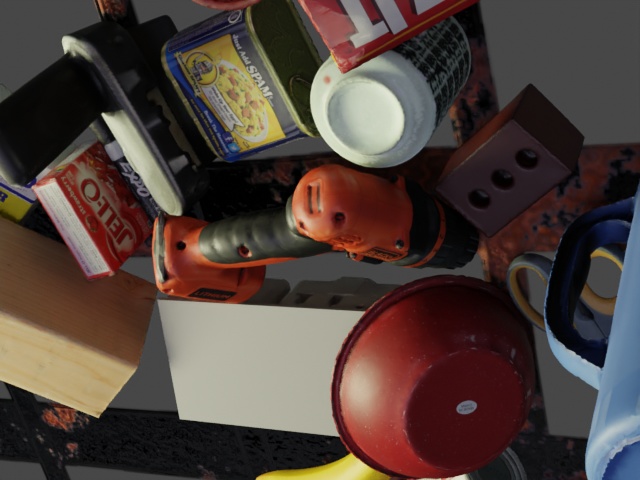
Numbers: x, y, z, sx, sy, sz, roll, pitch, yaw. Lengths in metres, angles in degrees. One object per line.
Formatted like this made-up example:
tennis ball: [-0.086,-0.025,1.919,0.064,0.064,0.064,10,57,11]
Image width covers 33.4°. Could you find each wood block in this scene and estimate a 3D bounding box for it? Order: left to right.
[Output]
wood block: [-0.249,0.052,0.861,0.206,0.090,0.090,25,132,-18]

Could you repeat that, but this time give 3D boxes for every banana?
banana: [0.018,0.191,0.908,0.198,0.037,0.070,-44,68,35]

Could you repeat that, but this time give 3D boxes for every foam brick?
foam brick: [0.123,-0.050,0.689,0.053,0.051,0.078,41,128,-6]

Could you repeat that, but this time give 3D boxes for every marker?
marker: [-0.144,-0.050,0.831,0.020,0.020,0.121,-19,112,33]

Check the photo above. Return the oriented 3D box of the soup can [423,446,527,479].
soup can: [0.108,0.206,0.854,0.068,0.068,0.102,41,128,-5]

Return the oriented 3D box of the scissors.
scissors: [0.217,0.076,0.752,0.201,0.016,0.096,43,128,-7]

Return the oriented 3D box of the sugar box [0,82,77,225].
sugar box: [-0.281,-0.043,0.881,0.093,0.048,0.176,40,130,-7]

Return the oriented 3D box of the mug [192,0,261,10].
mug: [-0.037,-0.192,0.650,0.117,0.081,0.093,32,128,2]

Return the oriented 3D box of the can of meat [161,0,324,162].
can of meat: [-0.048,-0.109,0.726,0.084,0.057,0.102,-15,113,34]

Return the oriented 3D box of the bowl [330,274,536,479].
bowl: [0.091,0.108,0.749,0.162,0.055,0.162,-5,109,-16]

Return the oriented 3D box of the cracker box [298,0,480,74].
cracker box: [0.029,-0.215,0.538,0.164,0.072,0.213,-27,120,12]

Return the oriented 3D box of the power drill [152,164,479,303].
power drill: [-0.005,0.001,0.724,0.188,0.184,0.057,-14,72,33]

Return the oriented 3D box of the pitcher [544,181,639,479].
pitcher: [0.213,0.051,0.593,0.145,0.242,0.149,36,135,-4]

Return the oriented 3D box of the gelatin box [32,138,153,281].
gelatin box: [-0.172,-0.025,0.826,0.030,0.073,0.089,-15,113,31]
